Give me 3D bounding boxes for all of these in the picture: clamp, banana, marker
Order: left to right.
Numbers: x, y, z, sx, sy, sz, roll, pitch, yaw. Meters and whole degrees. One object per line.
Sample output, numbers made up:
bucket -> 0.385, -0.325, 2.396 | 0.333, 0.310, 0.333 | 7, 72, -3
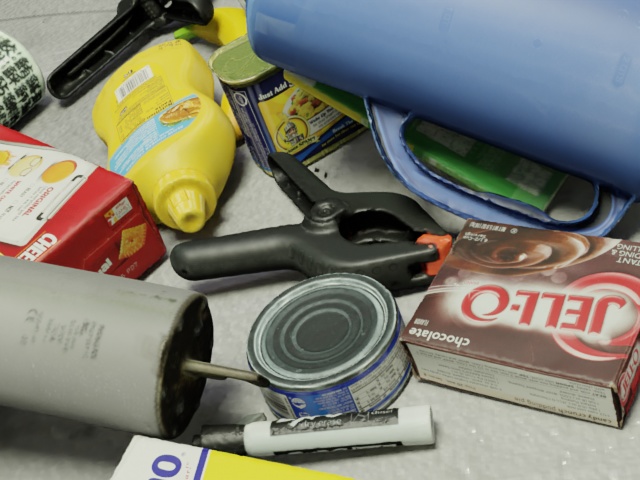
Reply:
clamp -> -0.155, -0.200, 0.941 | 0.165, 0.036, 0.210 | -25, 28, 16
banana -> -0.066, -0.142, 0.842 | 0.070, 0.037, 0.198 | -45, 34, 12
marker -> -0.005, 0.096, 0.526 | 0.121, 0.020, 0.020 | -7, 40, 10
clamp -> -0.004, 0.001, 0.634 | 0.172, 0.039, 0.120 | 19, 54, 41

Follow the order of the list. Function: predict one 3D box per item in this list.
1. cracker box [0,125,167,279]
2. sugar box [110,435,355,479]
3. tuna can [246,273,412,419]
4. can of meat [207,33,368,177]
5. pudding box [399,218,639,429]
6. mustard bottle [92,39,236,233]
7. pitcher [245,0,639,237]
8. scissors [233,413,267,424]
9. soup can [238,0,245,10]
cracker box -> -0.232, 0.007, 0.713 | 0.214, 0.072, 0.164 | 22, 57, 41
sugar box -> -0.023, 0.144, 0.458 | 0.176, 0.048, 0.093 | 6, 49, 25
tuna can -> 0.005, 0.057, 0.565 | 0.086, 0.033, 0.086 | -14, 38, 11
can of meat -> -0.013, -0.103, 0.726 | 0.102, 0.084, 0.057 | -31, 38, -11
pudding box -> 0.110, 0.038, 0.533 | 0.114, 0.039, 0.090 | 8, 47, 34
mustard bottle -> -0.106, -0.065, 0.744 | 0.096, 0.058, 0.192 | -35, 37, 8
pitcher -> 0.084, -0.108, 0.590 | 0.243, 0.145, 0.149 | 19, 48, 11
scissors -> -0.128, 0.138, 0.545 | 0.096, 0.016, 0.201 | 26, 58, 38
soup can -> -0.020, -0.217, 0.860 | 0.069, 0.068, 0.102 | -5, 23, 21
